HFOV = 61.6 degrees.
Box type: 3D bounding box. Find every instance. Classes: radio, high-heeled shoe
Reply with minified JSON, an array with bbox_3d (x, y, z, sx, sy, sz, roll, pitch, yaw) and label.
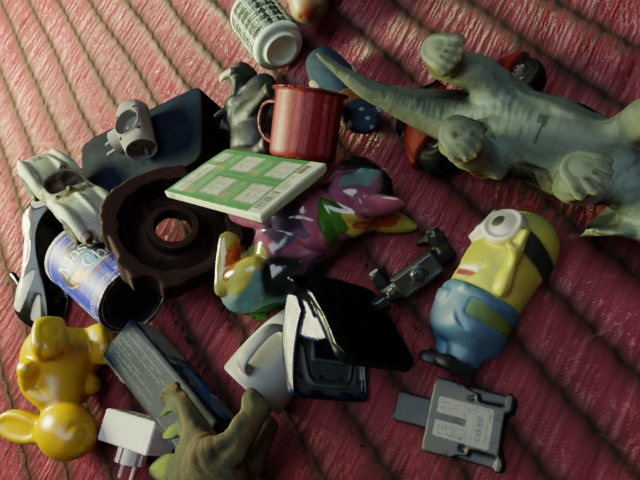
[{"bbox_3d":[-0.250,-0.122,0.812,0.230,0.073,0.131,-20,64,19],"label":"radio"},{"bbox_3d":[-0.393,0.012,0.825,0.145,0.086,0.248,32,90,28],"label":"high-heeled shoe"}]

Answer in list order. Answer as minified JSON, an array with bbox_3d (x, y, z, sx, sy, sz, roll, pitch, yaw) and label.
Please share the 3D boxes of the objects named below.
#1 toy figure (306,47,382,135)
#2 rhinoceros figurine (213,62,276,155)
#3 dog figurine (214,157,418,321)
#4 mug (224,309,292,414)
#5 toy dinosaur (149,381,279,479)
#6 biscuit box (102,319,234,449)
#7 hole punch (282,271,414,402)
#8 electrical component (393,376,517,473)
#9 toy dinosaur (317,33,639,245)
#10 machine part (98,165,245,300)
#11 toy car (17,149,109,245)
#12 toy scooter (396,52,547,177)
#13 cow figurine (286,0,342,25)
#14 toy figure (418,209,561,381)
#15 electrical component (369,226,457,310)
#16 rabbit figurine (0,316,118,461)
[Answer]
[{"bbox_3d":[0.033,-0.192,0.712,0.064,0.057,0.154,-36,64,16],"label":"toy figure"},{"bbox_3d":[-0.095,-0.168,0.760,0.112,0.073,0.190,-19,65,31],"label":"rhinoceros figurine"},{"bbox_3d":[-0.001,-0.002,0.624,0.219,0.108,0.191,-3,67,22],"label":"dog figurine"},{"bbox_3d":[-0.048,0.122,0.601,0.081,0.109,0.107,29,71,35],"label":"mug"},{"bbox_3d":[-0.054,0.289,0.448,0.198,0.104,0.472,-35,47,-16],"label":"toy dinosaur"},{"bbox_3d":[-0.184,0.184,0.663,0.203,0.059,0.063,37,87,33],"label":"biscuit box"},{"bbox_3d":[0.018,0.105,0.563,0.092,0.142,0.116,-52,42,29],"label":"hole punch"},{"bbox_3d":[0.126,0.173,0.525,0.119,0.047,0.075,12,75,27],"label":"electrical component"},{"bbox_3d":[0.199,-0.090,0.503,0.405,0.192,0.131,33,94,26],"label":"toy dinosaur"},{"bbox_3d":[-0.189,-0.011,0.691,0.179,0.056,0.179,7,61,-12],"label":"machine part"},{"bbox_3d":[-0.345,-0.061,0.744,0.202,0.056,0.073,36,49,27],"label":"toy car"},{"bbox_3d":[0.155,-0.167,0.632,0.184,0.075,0.135,-42,58,2],"label":"toy scooter"},{"bbox_3d":[-0.023,-0.391,0.777,0.086,0.127,0.195,-19,60,21],"label":"cow figurine"},{"bbox_3d":[0.167,0.052,0.532,0.082,0.089,0.180,19,79,52],"label":"toy figure"},{"bbox_3d":[0.099,0.031,0.587,0.102,0.078,0.045,-38,83,14],"label":"electrical component"},{"bbox_3d":[-0.343,0.206,0.697,0.162,0.121,0.173,-36,60,15],"label":"rabbit figurine"}]
